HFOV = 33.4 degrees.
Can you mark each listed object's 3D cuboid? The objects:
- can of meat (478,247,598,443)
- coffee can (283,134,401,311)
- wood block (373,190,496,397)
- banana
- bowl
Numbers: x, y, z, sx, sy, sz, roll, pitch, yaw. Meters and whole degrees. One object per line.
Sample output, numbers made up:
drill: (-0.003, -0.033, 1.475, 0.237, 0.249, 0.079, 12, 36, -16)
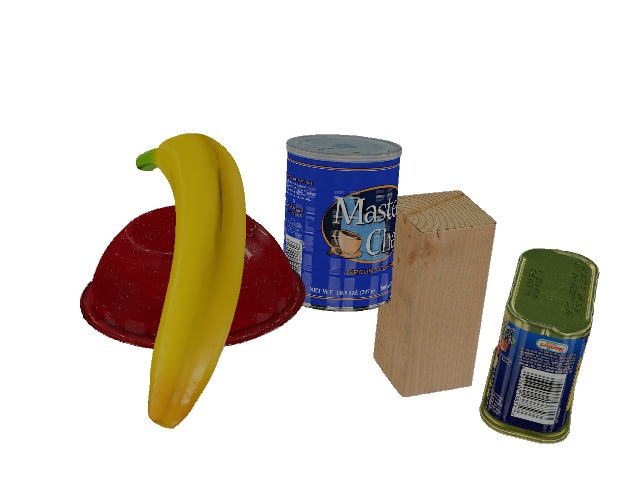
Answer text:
can of meat: (0.141, 0.063, 0.680, 0.057, 0.084, 0.102, 13, 32, 11)
coffee can: (0.018, -0.018, 0.961, 0.103, 0.140, 0.103, 3, 15, -1)
wood block: (0.122, 0.059, 1.182, 0.090, 0.206, 0.090, -6, 28, -19)
banana: (-0.065, 0.003, 0.556, 0.037, 0.198, 0.070, 22, -53, -28)
bowl: (-0.091, 0.016, 0.757, 0.162, 0.055, 0.162, 0, 24, 0)
